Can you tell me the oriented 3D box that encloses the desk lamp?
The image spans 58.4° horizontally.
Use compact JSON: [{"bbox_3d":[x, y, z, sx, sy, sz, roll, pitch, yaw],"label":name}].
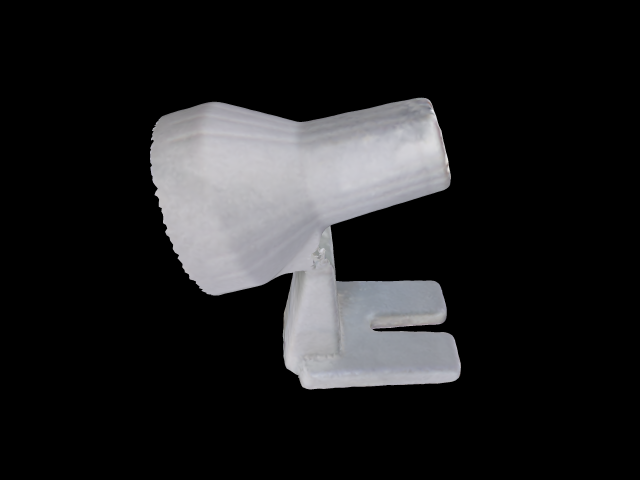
[{"bbox_3d":[0.004,0.001,0.400,0.203,0.214,0.118,-2,43,-2],"label":"desk lamp"}]
